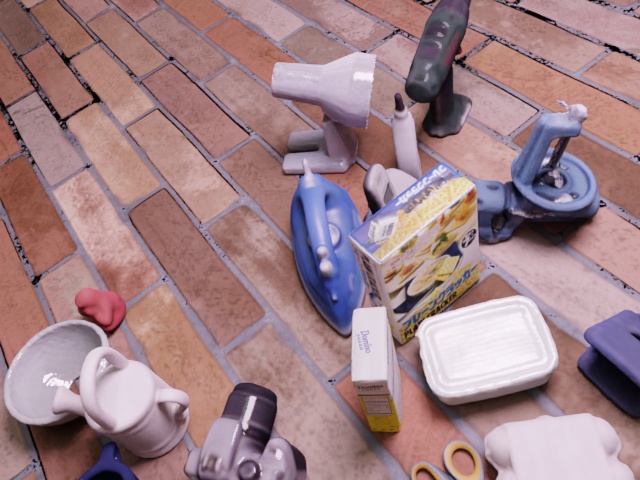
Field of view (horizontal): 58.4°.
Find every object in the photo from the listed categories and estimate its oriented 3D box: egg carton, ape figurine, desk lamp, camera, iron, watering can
[{"bbox_3d":[0.267,0.255,0.648,0.150,0.069,0.107,-11,52,8],"label":"egg carton"},{"bbox_3d":[-0.363,0.108,0.929,0.076,0.092,0.077,-37,53,-12],"label":"ape figurine"},{"bbox_3d":[0.011,-0.217,0.982,0.202,0.214,0.118,-2,54,16],"label":"desk lamp"},{"bbox_3d":[-0.089,0.256,0.732,0.142,0.101,0.137,4,56,19],"label":"camera"},{"bbox_3d":[0.008,0.003,0.865,0.118,0.142,0.258,-15,52,5],"label":"iron"},{"bbox_3d":[-0.265,0.214,0.756,0.173,0.194,0.100,-25,51,-2],"label":"watering can"}]

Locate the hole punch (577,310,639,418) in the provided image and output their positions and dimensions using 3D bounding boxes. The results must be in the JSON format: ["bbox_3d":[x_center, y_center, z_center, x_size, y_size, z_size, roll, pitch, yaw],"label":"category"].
[{"bbox_3d":[0.380,0.137,0.688,0.101,0.091,0.108,-34,52,-10],"label":"hole punch"}]

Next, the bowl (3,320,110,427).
[{"bbox_3d":[-0.382,0.210,0.870,0.167,0.075,0.167,-8,53,11],"label":"bowl"}]

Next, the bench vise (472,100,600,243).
[{"bbox_3d":[0.292,-0.083,0.795,0.207,0.220,0.121,-23,51,-1],"label":"bench vise"}]

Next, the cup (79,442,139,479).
[{"bbox_3d":[-0.257,0.328,0.732,0.091,0.095,0.117,-15,52,6],"label":"cup"}]

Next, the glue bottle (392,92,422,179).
[{"bbox_3d":[0.139,-0.172,0.937,0.037,0.173,0.078,-7,53,12],"label":"glue bottle"}]

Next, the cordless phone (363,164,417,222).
[{"bbox_3d":[0.111,-0.066,0.858,0.094,0.185,0.147,3,55,19],"label":"cordless phone"}]

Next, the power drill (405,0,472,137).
[{"bbox_3d":[0.213,-0.295,0.983,0.075,0.209,0.230,14,59,25],"label":"power drill"}]
